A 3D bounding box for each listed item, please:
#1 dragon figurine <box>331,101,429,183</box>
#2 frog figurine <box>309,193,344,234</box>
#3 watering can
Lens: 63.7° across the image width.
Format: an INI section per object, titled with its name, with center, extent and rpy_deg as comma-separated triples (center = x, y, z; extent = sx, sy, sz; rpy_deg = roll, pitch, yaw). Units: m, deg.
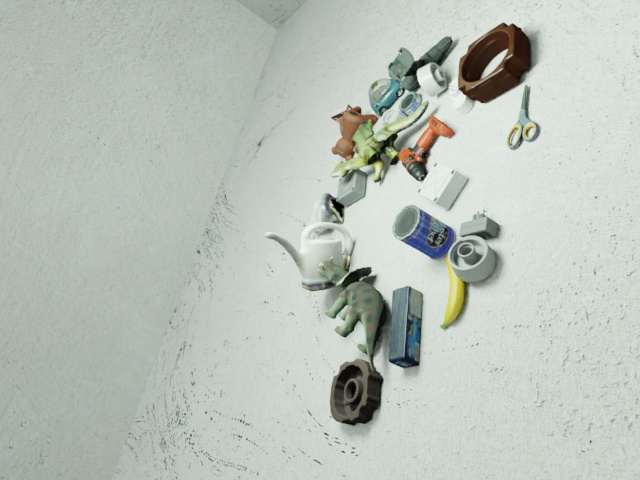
[dragon figurine]
center = 0.192, -0.359, 1.813
extent = 0.407, 0.121, 0.247
rpy_deg = -49, 42, 10
[frog figurine]
center = 0.006, -0.098, 1.940
extent = 0.158, 0.122, 0.140
rpy_deg = -26, 62, 32
[watering can]
center = -0.029, 0.057, 1.667
extent = 0.104, 0.349, 0.224
rpy_deg = 3, 95, 53
